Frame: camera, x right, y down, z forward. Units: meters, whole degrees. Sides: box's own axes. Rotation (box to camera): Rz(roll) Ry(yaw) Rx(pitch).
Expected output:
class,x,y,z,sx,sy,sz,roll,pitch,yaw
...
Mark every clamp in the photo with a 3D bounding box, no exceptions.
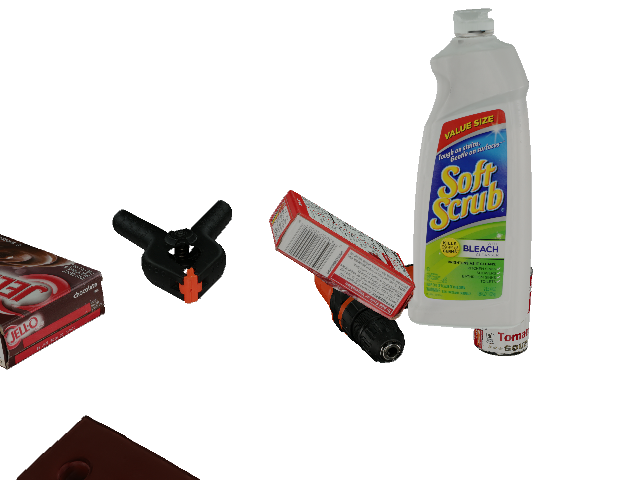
class,x,y,z,sx,sy,sz,roll,pitch,yaw
clamp,-0.126,0.005,1.032,0.120,0.039,0.172,-16,33,-16

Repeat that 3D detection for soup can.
class,x,y,z,sx,sy,sz,roll,pitch,yaw
soup can,0.223,0.082,1.307,0.068,0.102,0.068,0,19,0

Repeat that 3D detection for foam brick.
class,x,y,z,sx,sy,sz,roll,pitch,yaw
foam brick,-0.083,0.121,0.442,0.078,0.051,0.052,22,45,27

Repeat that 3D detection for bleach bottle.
class,x,y,z,sx,sy,sz,roll,pitch,yaw
bleach bottle,0.118,-0.057,0.859,0.103,0.251,0.068,2,15,20

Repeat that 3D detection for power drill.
class,x,y,z,sx,sy,sz,roll,pitch,yaw
power drill,0.103,0.060,1.113,0.187,0.057,0.184,-7,27,-17

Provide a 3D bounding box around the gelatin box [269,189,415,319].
class,x,y,z,sx,sy,sz,roll,pitch,yaw
gelatin box,0.012,0.008,0.671,0.089,0.030,0.073,32,9,-12

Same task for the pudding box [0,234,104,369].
class,x,y,z,sx,sy,sz,roll,pitch,yaw
pudding box,-0.221,0.039,0.741,0.114,0.039,0.089,15,30,32
